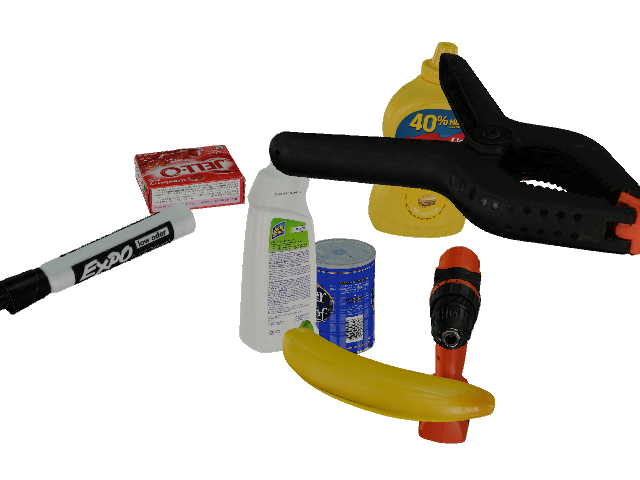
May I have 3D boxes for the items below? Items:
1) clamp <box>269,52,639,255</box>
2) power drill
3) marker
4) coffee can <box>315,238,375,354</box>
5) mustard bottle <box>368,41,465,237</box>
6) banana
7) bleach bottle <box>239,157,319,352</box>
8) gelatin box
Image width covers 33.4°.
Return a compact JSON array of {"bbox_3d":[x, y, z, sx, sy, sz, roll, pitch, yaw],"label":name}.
[{"bbox_3d":[0.085,-0.043,0.603,0.164,0.036,0.210,-26,42,-28],"label":"clamp"},{"bbox_3d":[0.140,0.120,1.142,0.057,0.188,0.184,8,25,9],"label":"power drill"},{"bbox_3d":[-0.122,0.009,0.581,0.120,0.020,0.020,-27,15,-33],"label":"marker"},{"bbox_3d":[0.027,0.080,1.523,0.103,0.140,0.103,-1,21,0],"label":"coffee can"},{"bbox_3d":[0.106,-0.098,1.032,0.096,0.192,0.058,3,28,-9],"label":"mustard bottle"},{"bbox_3d":[0.035,0.099,0.810,0.198,0.037,0.069,21,38,39],"label":"banana"},{"bbox_3d":[-0.045,0.008,1.303,0.102,0.251,0.068,-10,25,-35],"label":"bleach bottle"},{"bbox_3d":[-0.119,-0.057,0.971,0.089,0.030,0.073,-8,31,-16],"label":"gelatin box"}]
